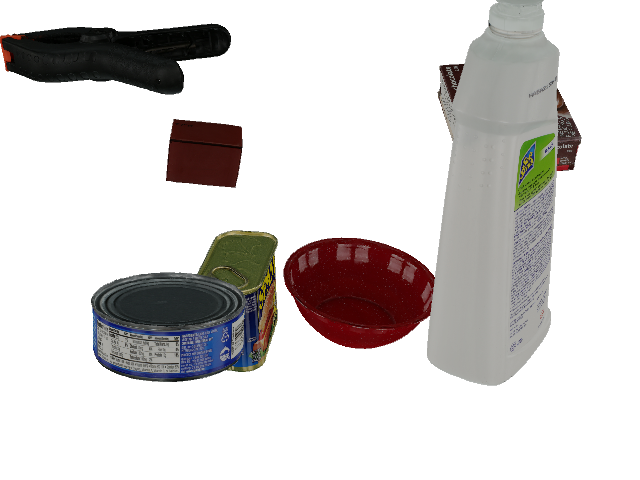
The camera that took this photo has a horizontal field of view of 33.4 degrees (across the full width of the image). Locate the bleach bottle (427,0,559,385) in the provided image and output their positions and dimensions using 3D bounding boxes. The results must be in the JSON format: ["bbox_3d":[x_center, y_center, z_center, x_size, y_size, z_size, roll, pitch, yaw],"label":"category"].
[{"bbox_3d":[0.116,-0.035,0.673,0.068,0.251,0.102,18,36,26],"label":"bleach bottle"}]

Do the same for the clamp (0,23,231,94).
[{"bbox_3d":[-0.154,-0.142,0.804,0.172,0.039,0.120,10,22,20],"label":"clamp"}]

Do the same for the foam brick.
[{"bbox_3d":[-0.125,-0.095,1.155,0.078,0.051,0.053,6,30,-6],"label":"foam brick"}]

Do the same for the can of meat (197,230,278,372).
[{"bbox_3d":[-0.069,0.052,0.925,0.057,0.084,0.102,3,29,8],"label":"can of meat"}]

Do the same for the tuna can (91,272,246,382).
[{"bbox_3d":[-0.085,0.048,0.601,0.086,0.034,0.086,2,17,-1],"label":"tuna can"}]

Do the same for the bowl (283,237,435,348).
[{"bbox_3d":[0.039,0.062,1.098,0.162,0.055,0.162,6,32,-4],"label":"bowl"}]

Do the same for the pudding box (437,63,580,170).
[{"bbox_3d":[0.150,-0.101,0.866,0.090,0.039,0.113,-5,43,-6],"label":"pudding box"}]
